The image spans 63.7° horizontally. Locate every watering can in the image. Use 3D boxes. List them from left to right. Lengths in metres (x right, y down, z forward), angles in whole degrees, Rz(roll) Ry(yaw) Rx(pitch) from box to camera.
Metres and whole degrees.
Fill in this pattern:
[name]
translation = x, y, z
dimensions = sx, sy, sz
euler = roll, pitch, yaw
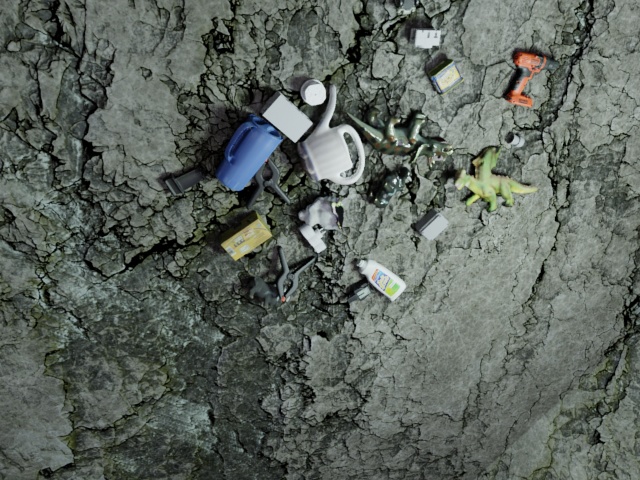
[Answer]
[watering can]
translation = 0.022, -0.342, 1.787
dimensions = 0.224, 0.105, 0.343
euler = -22, 108, 0

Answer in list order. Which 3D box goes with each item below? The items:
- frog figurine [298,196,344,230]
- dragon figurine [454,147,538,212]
[frog figurine]
translation = 0.006, -0.097, 1.933
dimensions = 0.159, 0.125, 0.134
euler = -4, 138, 27
[dragon figurine]
translation = 0.701, -0.253, 2.059
dimensions = 0.412, 0.124, 0.238
euler = -18, 115, -18
